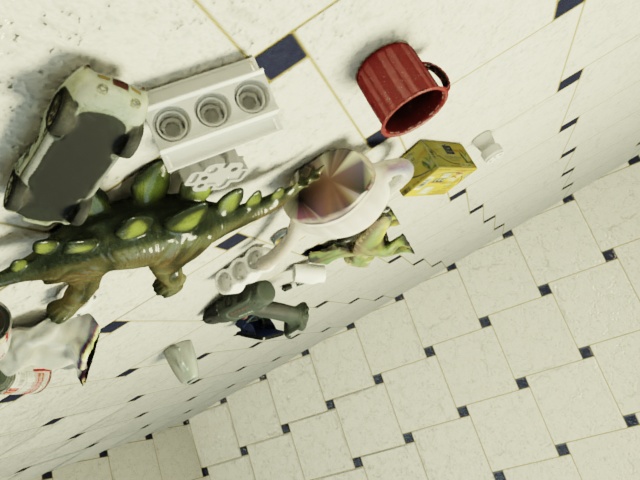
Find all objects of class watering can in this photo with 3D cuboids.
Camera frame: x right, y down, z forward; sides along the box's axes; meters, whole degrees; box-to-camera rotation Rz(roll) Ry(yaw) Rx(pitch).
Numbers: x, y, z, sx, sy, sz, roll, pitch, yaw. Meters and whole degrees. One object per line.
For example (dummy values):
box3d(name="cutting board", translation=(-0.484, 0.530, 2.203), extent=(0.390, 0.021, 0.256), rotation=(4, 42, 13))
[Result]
box3d(name="watering can", translation=(0.003, -0.044, 0.874), extent=(0.346, 0.105, 0.222), rotation=(-32, 162, 10))

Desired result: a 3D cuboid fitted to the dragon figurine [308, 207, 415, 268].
box3d(name="dragon figurine", translation=(0.086, 0.015, 1.218), extent=(0.242, 0.124, 0.407), rotation=(-23, 164, 12))

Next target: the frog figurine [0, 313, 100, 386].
box3d(name="frog figurine", translation=(-0.450, 0.165, 0.838), extent=(0.159, 0.125, 0.135), rotation=(17, 157, -13))
